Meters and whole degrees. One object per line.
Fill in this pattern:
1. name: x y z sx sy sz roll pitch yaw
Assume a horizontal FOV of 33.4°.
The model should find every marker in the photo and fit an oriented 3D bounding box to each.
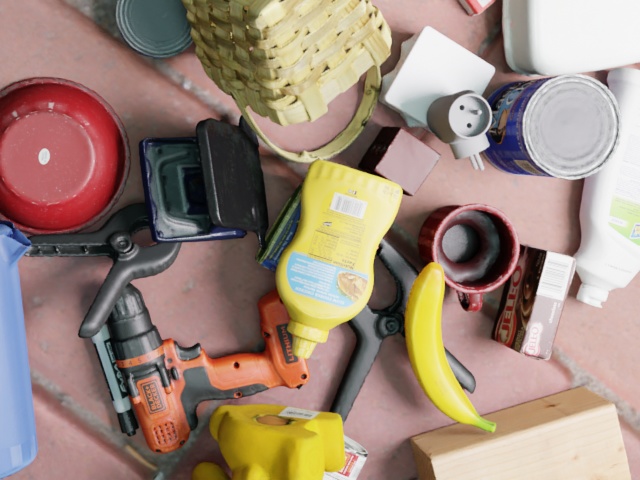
1. marker: -0.212 0.146 1.102 0.020 0.020 0.121 -17 98 -8

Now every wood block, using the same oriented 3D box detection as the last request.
1. wood block: 0.213 0.235 1.148 0.206 0.091 0.090 -15 98 -8

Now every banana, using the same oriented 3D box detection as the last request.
1. banana: 0.123 0.114 1.102 0.070 0.037 0.198 -14 110 23

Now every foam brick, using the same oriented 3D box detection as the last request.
1. foam brick: 0.081 -0.082 1.102 0.051 0.078 0.053 34 89 -13

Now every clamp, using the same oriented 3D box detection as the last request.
1. clamp: 0.064 0.096 1.136 0.164 0.036 0.210 -20 102 -8
2. clamp: -0.196 0.022 1.057 0.171 0.039 0.120 -23 76 -20

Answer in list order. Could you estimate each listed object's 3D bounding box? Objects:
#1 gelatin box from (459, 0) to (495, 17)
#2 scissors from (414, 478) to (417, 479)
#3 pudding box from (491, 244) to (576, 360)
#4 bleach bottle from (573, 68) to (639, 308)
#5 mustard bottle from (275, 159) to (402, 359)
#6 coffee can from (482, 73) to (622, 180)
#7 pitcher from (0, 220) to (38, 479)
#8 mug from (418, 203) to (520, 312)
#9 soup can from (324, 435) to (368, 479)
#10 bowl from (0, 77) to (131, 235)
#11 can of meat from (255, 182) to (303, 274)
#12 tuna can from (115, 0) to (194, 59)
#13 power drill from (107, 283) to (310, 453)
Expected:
1. gelatin box: 0.174 -0.292 1.123 0.089 0.030 0.073 -40 99 -5
2. scissors: 0.021 0.323 1.141 0.202 0.016 0.096 -52 137 -1
3. pudding box: 0.225 0.064 1.134 0.039 0.090 0.113 16 92 -13
4. bleach bottle: 0.325 -0.052 1.155 0.102 0.068 0.251 17 94 -12
5. mustard bottle: 0.009 0.024 1.050 0.096 0.058 0.191 17 92 -2
6. coffee can: 0.231 -0.115 1.092 0.102 0.140 0.103 -1 95 -10
7. pitcher: -0.354 0.107 1.026 0.144 0.149 0.243 -14 102 -40
8. mug: 0.153 0.017 1.121 0.093 0.081 0.117 -10 97 -9
9. soup can: -0.001 0.254 1.124 0.068 0.068 0.102 28 90 -11
10. bowl: -0.268 -0.081 1.054 0.162 0.055 0.162 -1 95 -10
11. can of meat: -0.007 0.001 1.105 0.084 0.057 0.102 30 90 -10
12. tuna can: -0.161 -0.225 1.069 0.086 0.034 0.086 -1 95 -10
13. power drill: -0.115 0.110 1.098 0.187 0.057 0.184 -17 102 -5
